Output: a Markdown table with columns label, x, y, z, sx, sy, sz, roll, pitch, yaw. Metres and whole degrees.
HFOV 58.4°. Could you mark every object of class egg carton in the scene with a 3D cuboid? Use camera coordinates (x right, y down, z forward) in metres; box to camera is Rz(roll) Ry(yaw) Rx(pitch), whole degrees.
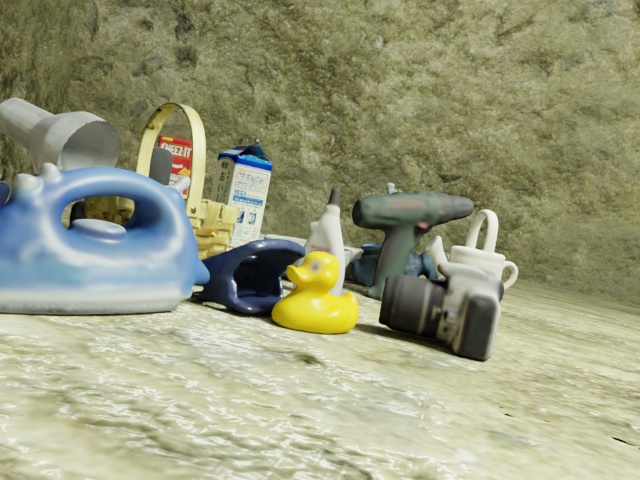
| label | x | y | z | sx | sy | sz | roll | pitch | yaw |
| --- | --- | --- | --- | --- | --- | --- | --- | --- | --- |
| egg carton | 0.051 | 0.049 | 1.274 | 0.150 | 0.069 | 0.107 | 11 | 2 | 1 |

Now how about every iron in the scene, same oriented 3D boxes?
| label | x | y | z | sx | sy | sz | roll | pitch | yaw |
| --- | --- | --- | --- | --- | --- | --- | --- | --- | --- |
| iron | -0.218 | -0.009 | 0.547 | 0.118 | 0.141 | 0.259 | 12 | 3 | 30 |

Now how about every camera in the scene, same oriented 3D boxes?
| label | x | y | z | sx | sy | sz | roll | pitch | yaw |
| --- | --- | --- | --- | --- | --- | --- | --- | --- | --- |
| camera | 0.145 | 0.074 | 0.700 | 0.136 | 0.101 | 0.143 | 11 | 2 | 8 |

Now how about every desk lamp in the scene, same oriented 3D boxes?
| label | x | y | z | sx | sy | sz | roll | pitch | yaw |
| --- | --- | --- | --- | --- | --- | --- | --- | --- | --- |
| desk lamp | -0.413 | -0.094 | 0.838 | 0.202 | 0.213 | 0.118 | 11 | 3 | 16 |

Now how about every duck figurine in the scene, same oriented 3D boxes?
| label | x | y | z | sx | sy | sz | roll | pitch | yaw |
| --- | --- | --- | --- | --- | --- | --- | --- | --- | --- |
| duck figurine | 0.001 | 0.057 | 0.648 | 0.105 | 0.086 | 0.077 | 9 | 3 | -32 |

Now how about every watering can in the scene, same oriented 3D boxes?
| label | x | y | z | sx | sy | sz | roll | pitch | yaw |
| --- | --- | --- | --- | --- | --- | --- | --- | --- | --- |
| watering can | 0.283 | 0.038 | 1.060 | 0.173 | 0.194 | 0.100 | 9 | 3 | -29 |

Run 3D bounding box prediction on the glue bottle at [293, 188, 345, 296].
| label | x | y | z | sx | sy | sz | roll | pitch | yaw |
| --- | --- | --- | --- | --- | --- | --- | --- | --- | --- |
| glue bottle | 0.008 | 0.003 | 0.901 | 0.078 | 0.173 | 0.037 | 11 | 3 | 18 |

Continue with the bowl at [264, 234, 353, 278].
| label | x | y | z | sx | sy | sz | roll | pitch | yaw |
| --- | --- | --- | --- | --- | --- | --- | --- | --- | --- |
| bowl | -0.026 | 0.040 | 1.058 | 0.167 | 0.075 | 0.167 | 11 | 2 | 0 |

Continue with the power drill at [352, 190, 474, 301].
| label | x | y | z | sx | sy | sz | roll | pitch | yaw |
| --- | --- | --- | --- | --- | --- | --- | --- | --- | --- |
| power drill | 0.159 | 0.009 | 1.026 | 0.230 | 0.208 | 0.075 | 10 | 3 | -21 |

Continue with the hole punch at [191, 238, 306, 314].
| label | x | y | z | sx | sy | sz | roll | pitch | yaw |
| --- | --- | --- | --- | --- | --- | --- | --- | --- | --- |
| hole punch | -0.085 | 0.037 | 0.682 | 0.100 | 0.091 | 0.109 | 12 | 3 | 34 |

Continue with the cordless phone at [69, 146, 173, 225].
| label | x | y | z | sx | sy | sz | roll | pitch | yaw |
| --- | --- | --- | --- | --- | --- | --- | --- | --- | --- |
| cordless phone | -0.309 | -0.063 | 0.905 | 0.148 | 0.185 | 0.094 | 10 | 3 | -25 |

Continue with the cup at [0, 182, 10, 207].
| label | x | y | z | sx | sy | sz | roll | pitch | yaw |
| --- | --- | --- | --- | --- | --- | --- | --- | --- | --- |
| cup | -0.408 | -0.026 | 0.656 | 0.117 | 0.095 | 0.092 | 13 | 3 | 44 |

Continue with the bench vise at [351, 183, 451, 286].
| label | x | y | z | sx | sy | sz | roll | pitch | yaw |
| --- | --- | --- | --- | --- | --- | --- | --- | --- | --- |
| bench vise | 0.183 | 0.000 | 1.193 | 0.208 | 0.220 | 0.121 | 10 | 2 | -13 |
